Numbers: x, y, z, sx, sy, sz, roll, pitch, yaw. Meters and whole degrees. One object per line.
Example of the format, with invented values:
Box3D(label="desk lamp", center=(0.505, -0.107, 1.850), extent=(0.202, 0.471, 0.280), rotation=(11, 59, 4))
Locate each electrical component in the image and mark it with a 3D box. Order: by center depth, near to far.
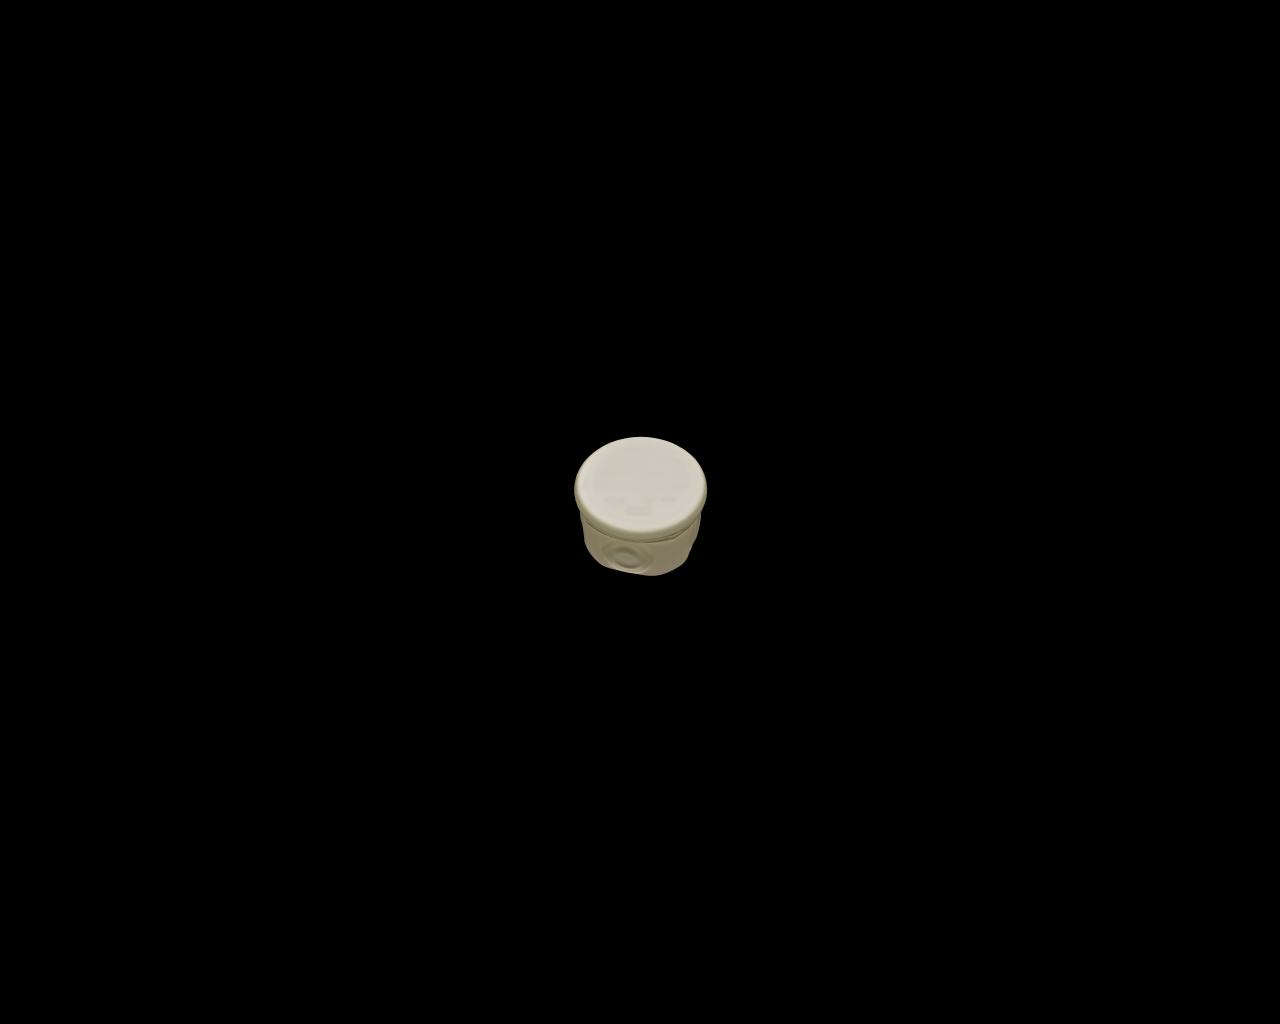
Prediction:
Box3D(label="electrical component", center=(0.001, -0.003, 0.650), extent=(0.080, 0.080, 0.050), rotation=(0, -40, 0))
